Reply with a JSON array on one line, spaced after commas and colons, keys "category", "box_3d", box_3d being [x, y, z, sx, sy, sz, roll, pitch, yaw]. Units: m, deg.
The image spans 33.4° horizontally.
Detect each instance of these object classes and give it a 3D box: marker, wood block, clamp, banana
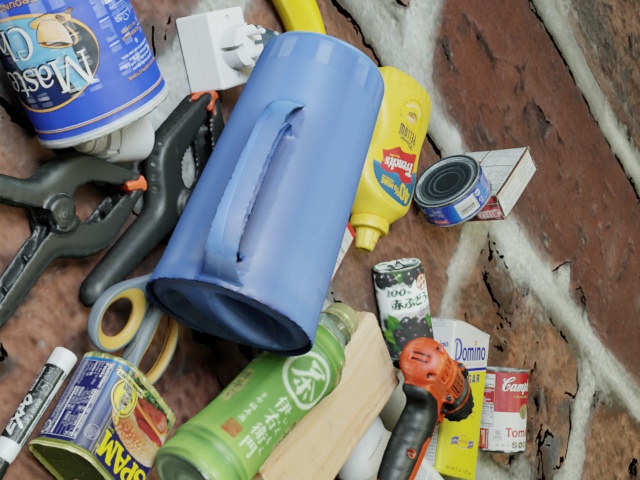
[{"category": "marker", "box_3d": [-0.214, 0.131, 0.772, 0.020, 0.020, 0.121, 55, 49, -37]}, {"category": "wood block", "box_3d": [-0.022, 0.160, 0.969, 0.205, 0.091, 0.090, -48, 126, -42]}, {"category": "clamp", "box_3d": [-0.111, -0.020, 0.899, 0.164, 0.036, 0.210, 32, 67, -49]}, {"category": "clamp", "box_3d": [-0.202, -0.025, 0.774, 0.171, 0.039, 0.120, -40, 125, -42]}, {"category": "banana", "box_3d": [-0.035, -0.218, 1.011, 0.069, 0.037, 0.197, -43, 126, -7]}]

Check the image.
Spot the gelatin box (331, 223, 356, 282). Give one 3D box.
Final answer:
[{"category": "gelatin box", "box_3d": [-0.007, 0.001, 1.045, 0.073, 0.030, 0.089, 57, 48, -37]}]

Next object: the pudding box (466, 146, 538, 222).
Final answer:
[{"category": "pudding box", "box_3d": [0.195, -0.065, 1.267, 0.113, 0.090, 0.039, -52, 128, -40]}]

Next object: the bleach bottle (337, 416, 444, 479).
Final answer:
[{"category": "bleach bottle", "box_3d": [0.079, 0.254, 1.129, 0.250, 0.068, 0.102, 57, 43, -32]}]

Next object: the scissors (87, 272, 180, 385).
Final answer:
[{"category": "scissors", "box_3d": [-0.126, 0.016, 0.842, 0.096, 0.016, 0.201, 27, 74, -49]}]

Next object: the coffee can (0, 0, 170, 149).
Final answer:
[{"category": "coffee can", "box_3d": [-0.181, -0.150, 0.754, 0.102, 0.103, 0.140, -47, 125, -43]}]

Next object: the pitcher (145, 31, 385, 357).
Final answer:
[{"category": "pitcher", "box_3d": [-0.032, -0.044, 0.830, 0.144, 0.149, 0.242, 33, 64, -31]}]

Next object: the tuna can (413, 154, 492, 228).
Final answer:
[{"category": "tuna can", "box_3d": [0.149, -0.057, 1.209, 0.033, 0.086, 0.086, 54, 49, -35]}]

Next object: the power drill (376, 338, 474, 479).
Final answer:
[{"category": "power drill", "box_3d": [0.095, 0.203, 1.040, 0.184, 0.057, 0.187, 50, 56, -58]}]

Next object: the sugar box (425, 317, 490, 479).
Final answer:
[{"category": "sugar box", "box_3d": [0.153, 0.185, 1.241, 0.093, 0.048, 0.176, 26, 70, -51]}]

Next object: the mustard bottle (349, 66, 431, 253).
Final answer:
[{"category": "mustard bottle", "box_3d": [0.065, -0.078, 1.120, 0.096, 0.058, 0.191, 35, 63, -48]}]

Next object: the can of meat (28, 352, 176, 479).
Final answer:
[{"category": "can of meat", "box_3d": [-0.161, 0.146, 0.806, 0.084, 0.058, 0.102, -66, 147, -35]}]

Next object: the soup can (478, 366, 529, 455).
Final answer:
[{"category": "soup can", "box_3d": [0.221, 0.208, 1.314, 0.068, 0.069, 0.102, 9, 83, -53]}]
